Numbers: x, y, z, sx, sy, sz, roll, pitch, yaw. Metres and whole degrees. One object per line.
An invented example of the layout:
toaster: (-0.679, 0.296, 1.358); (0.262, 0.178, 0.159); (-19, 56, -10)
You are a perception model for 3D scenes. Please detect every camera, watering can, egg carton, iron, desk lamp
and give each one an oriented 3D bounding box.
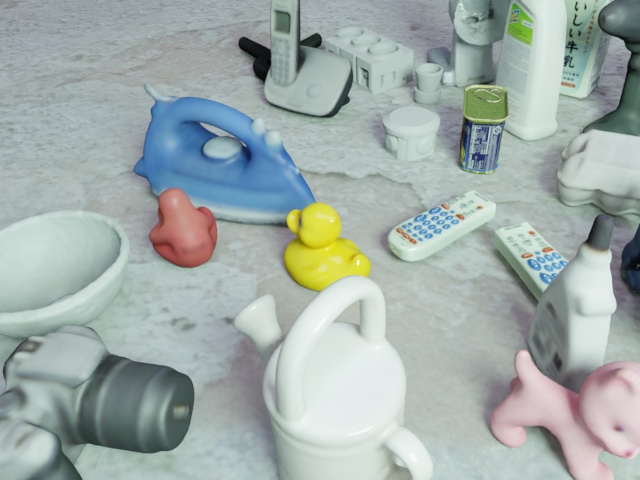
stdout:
camera: (-0.181, 0.135, 0.453); (0.136, 0.101, 0.143); (5, 41, 11)
watering can: (0.004, 0.103, 0.403); (0.172, 0.194, 0.101); (14, 43, 20)
egg carton: (0.365, -0.077, 0.688); (0.150, 0.069, 0.107); (14, 43, 21)
iron: (-0.114, -0.111, 0.712); (0.257, 0.142, 0.119); (16, 44, 22)
desk lamp: (0.245, -0.362, 0.928); (0.118, 0.214, 0.203); (-8, 40, -4)

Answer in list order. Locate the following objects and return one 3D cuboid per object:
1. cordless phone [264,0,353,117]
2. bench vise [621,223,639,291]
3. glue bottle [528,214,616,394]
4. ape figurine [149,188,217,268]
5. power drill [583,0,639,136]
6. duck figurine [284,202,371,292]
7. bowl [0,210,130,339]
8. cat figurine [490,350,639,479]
cordless phone: (-0.022, -0.292, 0.888); (0.147, 0.185, 0.094); (20, 46, 27)
bench vise: (0.327, -0.009, 0.491); (0.121, 0.220, 0.207); (-11, 40, -8)
glue bottle: (0.211, 0.051, 0.465); (0.037, 0.173, 0.078); (-6, 40, -2)
ape figurine: (-0.155, -0.020, 0.644); (0.078, 0.092, 0.076); (-16, 41, -14)
power drill: (0.423, -0.232, 0.760); (0.230, 0.209, 0.075); (-29, 46, -27)
duck figurine: (0.006, 0.002, 0.609); (0.104, 0.086, 0.078); (24, 47, 29)
bowl: (-0.273, 0.045, 0.589); (0.167, 0.075, 0.167); (-2, 40, 2)
cat figurine: (0.201, 0.121, 0.425); (0.127, 0.118, 0.067); (21, 46, 27)
